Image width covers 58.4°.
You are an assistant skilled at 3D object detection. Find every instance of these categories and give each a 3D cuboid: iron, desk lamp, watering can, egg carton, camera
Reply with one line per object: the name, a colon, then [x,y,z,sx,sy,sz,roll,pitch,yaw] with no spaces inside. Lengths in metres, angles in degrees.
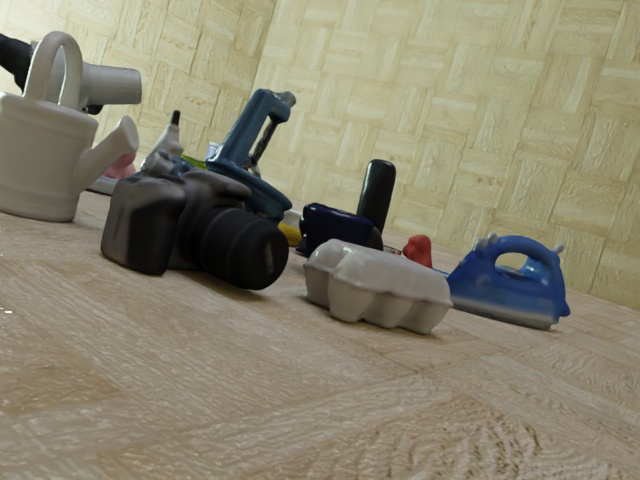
iron: [0.298,0.052,0.917,0.259,0.141,0.118,14,6,-32]
desk lamp: [-0.387,-0.196,0.939,0.204,0.213,0.117,14,6,-31]
watering can: [-0.285,-0.123,0.616,0.173,0.194,0.100,15,6,-23]
egg carton: [0.060,0.049,0.602,0.151,0.069,0.107,13,6,-33]
camera: [-0.105,-0.012,0.542,0.136,0.101,0.144,21,7,35]

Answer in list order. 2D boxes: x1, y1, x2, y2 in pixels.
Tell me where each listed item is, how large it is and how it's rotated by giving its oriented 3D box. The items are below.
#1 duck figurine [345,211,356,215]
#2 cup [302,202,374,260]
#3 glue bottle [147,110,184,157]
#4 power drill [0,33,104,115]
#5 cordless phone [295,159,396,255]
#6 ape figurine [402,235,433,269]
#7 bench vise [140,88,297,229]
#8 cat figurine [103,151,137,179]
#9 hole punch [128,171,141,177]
duck figurine: [0.042,-0.015,1.101,0.105,0.086,0.077,14,6,-24]
cup: [0.007,0.003,0.770,0.092,0.095,0.117,11,8,-45]
glue bottle: [-0.283,-0.154,1.052,0.078,0.173,0.037,19,6,25]
power drill: [-0.509,-0.237,1.007,0.230,0.208,0.075,16,6,-14]
cordless phone: [0.048,-0.048,0.934,0.147,0.185,0.094,19,6,24]
ape figurine: [0.142,0.035,0.872,0.076,0.092,0.078,17,5,-1]
bench vise: [-0.099,-0.086,0.681,0.121,0.220,0.208,19,6,23]
cat figurine: [-0.372,-0.154,1.069,0.067,0.118,0.128,17,5,-2]
hole punch: [-0.210,-0.064,0.795,0.108,0.091,0.101,18,6,16]
